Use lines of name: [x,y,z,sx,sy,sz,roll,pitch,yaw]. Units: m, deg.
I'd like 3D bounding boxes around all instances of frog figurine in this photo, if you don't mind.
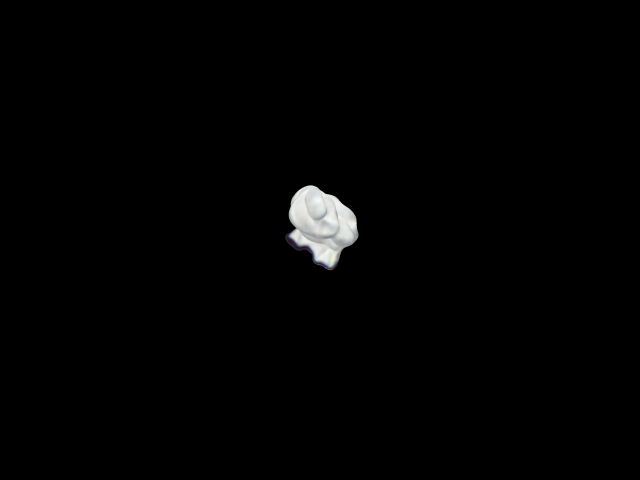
frog figurine: [0.003,-0.043,0.850,0.123,0.140,0.155,-22,-36,-17]
